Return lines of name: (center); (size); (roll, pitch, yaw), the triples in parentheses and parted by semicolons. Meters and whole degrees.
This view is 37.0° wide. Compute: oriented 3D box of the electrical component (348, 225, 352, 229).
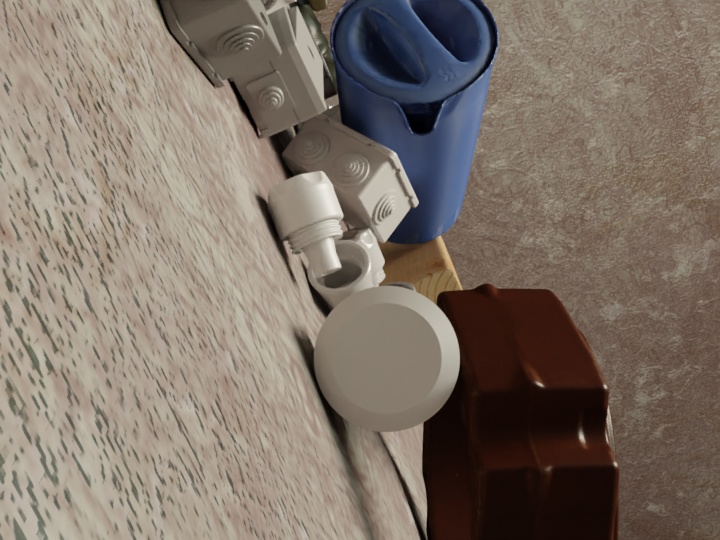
electrical component: (0.023, -0.033, 1.199); (0.080, 0.051, 0.080); (-23, 90, -85)

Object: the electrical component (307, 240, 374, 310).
electrical component: (-0.007, 0.015, 0.746); (0.065, 0.044, 0.044); (68, 2, -53)

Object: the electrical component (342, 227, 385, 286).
electrical component: (0.000, 0.000, 0.867); (0.043, 0.043, 0.062); (-99, 166, -70)

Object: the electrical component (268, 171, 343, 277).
electrical component: (-0.030, -0.027, 0.672); (0.043, 0.043, 0.062); (31, 38, -81)

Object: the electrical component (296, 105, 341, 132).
electrical component: (-0.028, -0.125, 1.078); (0.080, 0.051, 0.080); (-23, 90, -85)

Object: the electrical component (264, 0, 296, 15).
electrical component: (-0.098, -0.232, 0.741); (0.063, 0.079, 0.121); (25, -37, 64)

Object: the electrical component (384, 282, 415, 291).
electrical component: (0.027, 0.044, 0.893); (0.055, 0.055, 0.047); (-101, 171, -66)

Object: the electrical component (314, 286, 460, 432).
electrical component: (0.015, 0.051, 0.610); (0.051, 0.080, 0.080); (70, -2, -83)

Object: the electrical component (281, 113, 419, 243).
electrical component: (-0.009, -0.074, 0.874); (0.100, 0.048, 0.099); (31, -12, 26)

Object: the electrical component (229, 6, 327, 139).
electrical component: (-0.060, -0.145, 0.783); (0.096, 0.061, 0.061); (-106, 171, -54)

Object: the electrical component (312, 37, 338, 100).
electrical component: (-0.057, -0.164, 0.922); (0.078, 0.057, 0.058); (-68, 134, -83)

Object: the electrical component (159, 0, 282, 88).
electrical component: (-0.091, -0.171, 0.646); (0.099, 0.048, 0.099); (50, 18, -73)

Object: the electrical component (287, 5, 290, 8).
electrical component: (-0.092, -0.220, 0.830); (0.138, 0.052, 0.073); (61, 8, -50)
